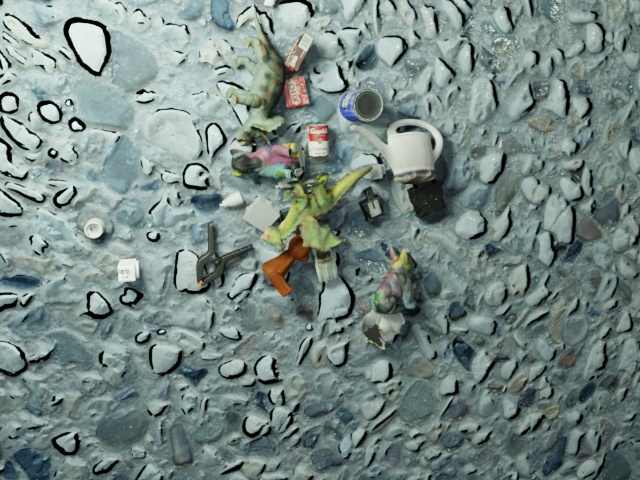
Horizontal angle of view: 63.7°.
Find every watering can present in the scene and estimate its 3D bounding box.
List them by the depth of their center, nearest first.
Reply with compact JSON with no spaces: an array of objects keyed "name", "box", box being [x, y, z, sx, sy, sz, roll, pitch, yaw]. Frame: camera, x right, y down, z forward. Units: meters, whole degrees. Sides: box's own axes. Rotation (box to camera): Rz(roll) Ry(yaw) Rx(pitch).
[{"name":"watering can","box":[0.268,-0.295,1.726,0.348,0.103,0.225,-6,83,-21]}]

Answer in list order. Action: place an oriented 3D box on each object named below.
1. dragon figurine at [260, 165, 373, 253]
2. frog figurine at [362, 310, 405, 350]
[{"name":"dragon figurine","box":[0.005,-0.082,1.638,0.412,0.123,0.240,-16,105,-14]},{"name":"frog figurine","box":[0.229,0.301,1.862,0.162,0.121,0.136,-40,104,-43]}]
